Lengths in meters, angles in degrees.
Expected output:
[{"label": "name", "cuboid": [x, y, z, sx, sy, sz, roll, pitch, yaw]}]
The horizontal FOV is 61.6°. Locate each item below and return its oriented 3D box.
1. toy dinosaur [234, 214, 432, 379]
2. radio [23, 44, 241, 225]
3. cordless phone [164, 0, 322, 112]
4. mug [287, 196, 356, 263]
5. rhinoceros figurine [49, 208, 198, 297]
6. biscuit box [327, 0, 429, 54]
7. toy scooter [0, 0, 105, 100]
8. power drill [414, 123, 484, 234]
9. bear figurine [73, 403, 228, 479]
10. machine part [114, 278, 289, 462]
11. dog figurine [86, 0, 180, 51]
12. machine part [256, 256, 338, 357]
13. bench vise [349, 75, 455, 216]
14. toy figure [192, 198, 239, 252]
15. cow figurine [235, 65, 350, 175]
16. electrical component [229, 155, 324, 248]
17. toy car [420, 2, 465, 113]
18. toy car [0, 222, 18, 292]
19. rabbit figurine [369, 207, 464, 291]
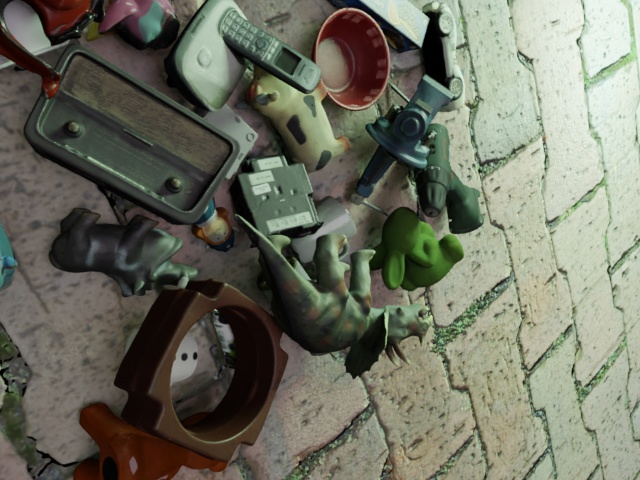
[{"label": "toy dinosaur", "cuboid": [0.009, 0.099, 0.775, 0.404, 0.131, 0.192, 18, 61, -49]}, {"label": "radio", "cuboid": [-0.230, -0.119, 0.666, 0.229, 0.073, 0.131, 29, 79, -17]}, {"label": "cordless phone", "cuboid": [-0.099, -0.224, 0.722, 0.184, 0.088, 0.146, 28, 67, -9]}, {"label": "mug", "cuboid": [-0.002, -0.003, 0.897, 0.107, 0.081, 0.109, -34, 125, -16]}, {"label": "rhinoceros figurine", "cuboid": [-0.250, 0.021, 0.709, 0.190, 0.073, 0.112, 17, 85, -37]}, {"label": "biscuit box", "cuboid": [0.098, -0.395, 0.916, 0.202, 0.059, 0.062, 20, 85, -37]}, {"label": "toy scooter", "cuboid": [-0.295, -0.231, 0.562, 0.184, 0.075, 0.135, -46, 121, -19]}, {"label": "power drill", "cuboid": [0.238, -0.092, 1.019, 0.207, 0.086, 0.232, 37, 44, -39]}, {"label": "bear figurine", "cuboid": [-0.224, 0.286, 0.763, 0.196, 0.132, 0.120, -2, 100, -55]}, {"label": "machine part", "cuboid": [-0.148, 0.168, 0.706, 0.200, 0.087, 0.201, 45, 56, -40]}, {"label": "dog figurine", "cuboid": [-0.230, -0.344, 0.650, 0.191, 0.109, 0.219, 39, 76, -35]}, {"label": "machine part", "cuboid": [-0.029, 0.111, 0.888, 0.079, 0.079, 0.243, -46, 122, -22]}, {"label": "bench vise", "cuboid": [0.128, -0.165, 0.926, 0.129, 0.224, 0.240, 30, 114, -10]}, {"label": "toy figure", "cuboid": [-0.170, -0.037, 0.774, 0.064, 0.058, 0.154, -26, 120, 13]}, {"label": "cow figurine", "cuboid": [-0.045, -0.191, 0.829, 0.127, 0.086, 0.194, -45, 122, -30]}, {"label": "electrical component", "cuboid": [-0.070, -0.063, 0.815, 0.115, 0.058, 0.134, -12, 75, -27]}, {"label": "toy car", "cuboid": [0.226, -0.341, 1.013, 0.056, 0.074, 0.201, -25, 111, -29]}, {"label": "toy car", "cuboid": [-0.394, 0.001, 0.580, 0.109, 0.103, 0.161, -20, 110, -35]}, {"label": "rabbit figurine", "cuboid": [0.157, 0.010, 0.995, 0.159, 0.121, 0.170, -44, 132, -1]}]
